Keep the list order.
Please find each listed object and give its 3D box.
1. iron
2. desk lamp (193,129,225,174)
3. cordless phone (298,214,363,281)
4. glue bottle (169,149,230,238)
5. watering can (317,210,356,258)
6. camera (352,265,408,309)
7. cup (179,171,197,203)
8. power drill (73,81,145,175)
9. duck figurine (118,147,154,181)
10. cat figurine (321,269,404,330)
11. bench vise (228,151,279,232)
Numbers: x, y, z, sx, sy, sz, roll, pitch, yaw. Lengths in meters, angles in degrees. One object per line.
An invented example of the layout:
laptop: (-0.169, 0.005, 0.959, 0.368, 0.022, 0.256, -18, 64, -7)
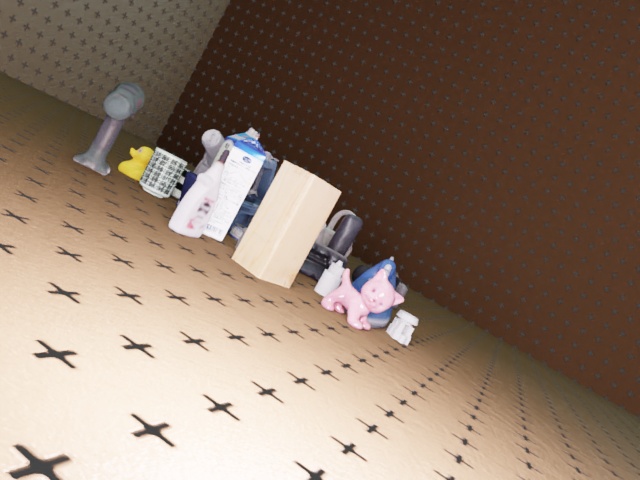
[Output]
iron: (0.122, 0.100, 1.217, 0.118, 0.141, 0.258, 29, 3, 5)
desk lamp: (-0.326, -0.211, 1.671, 0.117, 0.213, 0.204, 29, 3, 13)
cordless phone: (0.013, 0.005, 1.403, 0.148, 0.185, 0.094, 27, 3, -24)
glue bottle: (-0.208, -0.088, 1.041, 0.037, 0.173, 0.078, 29, 3, 18)
watering can: (0.041, 0.000, 1.676, 0.100, 0.194, 0.173, 30, 3, 20)
camera: (0.174, 0.124, 1.706, 0.136, 0.101, 0.144, 31, 4, 40)
cup: (-0.268, -0.090, 1.291, 0.091, 0.095, 0.118, 31, 4, 42)
power drill: (-0.450, -0.252, 1.248, 0.076, 0.208, 0.229, 28, 3, -19)
duck figurine: (-0.449, -0.194, 1.463, 0.105, 0.086, 0.077, 28, 3, -9)
cat figurine: (0.084, 0.101, 1.061, 0.127, 0.118, 0.067, 30, 3, 28)
bench vise: (-0.166, -0.116, 1.464, 0.121, 0.220, 0.208, 29, 3, 6)
